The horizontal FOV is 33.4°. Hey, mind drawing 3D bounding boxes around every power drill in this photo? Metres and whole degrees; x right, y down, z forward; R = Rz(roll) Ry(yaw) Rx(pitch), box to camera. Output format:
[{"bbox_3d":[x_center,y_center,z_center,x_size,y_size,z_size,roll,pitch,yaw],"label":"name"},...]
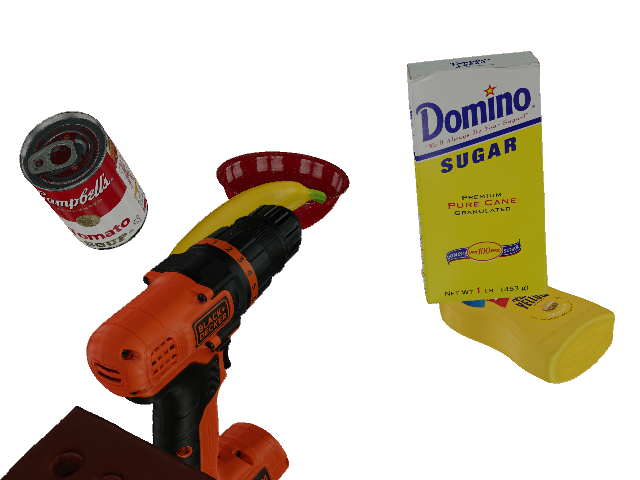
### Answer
[{"bbox_3d":[-0.065,0.087,0.686,0.057,0.188,0.184,14,36,31],"label":"power drill"}]

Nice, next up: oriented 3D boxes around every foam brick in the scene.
[{"bbox_3d":[-0.084,0.115,0.435,0.078,0.051,0.052,21,45,25],"label":"foam brick"}]

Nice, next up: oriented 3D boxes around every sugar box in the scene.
[{"bbox_3d":[0.115,-0.044,0.781,0.093,0.176,0.048,-6,22,4],"label":"sugar box"}]

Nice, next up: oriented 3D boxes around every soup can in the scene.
[{"bbox_3d":[-0.181,-0.044,0.828,0.068,0.068,0.102,0,-27,11],"label":"soup can"}]

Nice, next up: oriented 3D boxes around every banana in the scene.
[{"bbox_3d":[-0.086,-0.002,0.997,0.198,0.069,0.037,-33,42,2],"label":"banana"}]

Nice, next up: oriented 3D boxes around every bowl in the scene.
[{"bbox_3d":[-0.048,-0.055,1.299,0.162,0.055,0.162,4,26,-2],"label":"bowl"}]

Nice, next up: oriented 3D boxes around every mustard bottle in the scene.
[{"bbox_3d":[0.169,0.062,0.995,0.096,0.058,0.192,-27,38,-33],"label":"mustard bottle"}]
